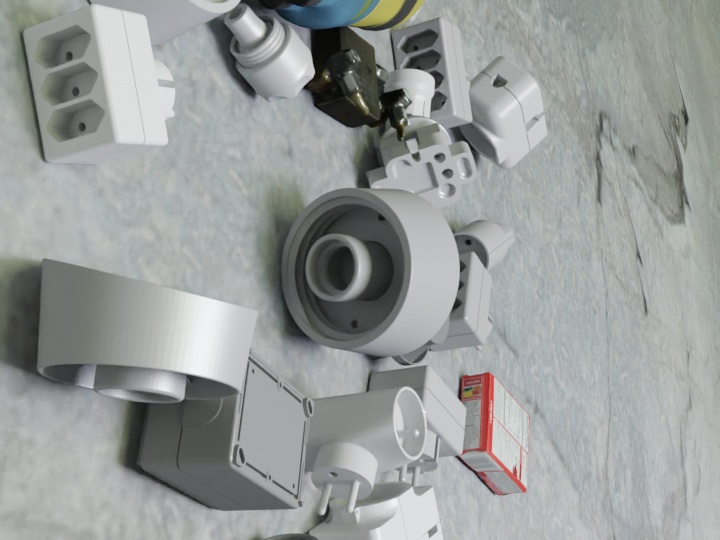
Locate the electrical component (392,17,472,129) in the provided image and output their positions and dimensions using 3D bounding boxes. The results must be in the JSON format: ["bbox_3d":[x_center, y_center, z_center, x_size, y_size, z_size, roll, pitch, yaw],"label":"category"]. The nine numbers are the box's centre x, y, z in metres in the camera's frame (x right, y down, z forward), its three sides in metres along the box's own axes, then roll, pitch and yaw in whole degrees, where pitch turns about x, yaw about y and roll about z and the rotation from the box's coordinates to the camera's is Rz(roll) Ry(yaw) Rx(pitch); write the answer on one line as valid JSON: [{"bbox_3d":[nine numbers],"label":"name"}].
[{"bbox_3d":[0.069,-0.159,0.907,0.076,0.047,0.083,5,76,-61],"label":"electrical component"}]

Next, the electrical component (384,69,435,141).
[{"bbox_3d":[0.038,-0.130,0.850,0.040,0.040,0.046,28,61,-56],"label":"electrical component"}]

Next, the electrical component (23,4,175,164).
[{"bbox_3d":[-0.119,-0.089,0.536,0.077,0.047,0.065,-8,88,-62],"label":"electrical component"}]

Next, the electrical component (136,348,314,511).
[{"bbox_3d":[-0.067,0.087,0.561,0.096,0.061,0.061,51,38,-55],"label":"electrical component"}]

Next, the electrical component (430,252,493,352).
[{"bbox_3d":[0.082,0.036,0.863,0.076,0.047,0.065,51,39,-42],"label":"electrical component"}]

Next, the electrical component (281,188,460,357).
[{"bbox_3d":[0.000,0.000,0.665,0.060,0.108,0.108,5,76,-55],"label":"electrical component"}]

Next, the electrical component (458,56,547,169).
[{"bbox_3d":[0.127,-0.138,0.971,0.054,0.059,0.095,43,-9,29],"label":"electrical component"}]

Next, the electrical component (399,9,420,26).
[{"bbox_3d":[0.015,-0.217,0.832,0.081,0.043,0.043,31,54,-55],"label":"electrical component"}]

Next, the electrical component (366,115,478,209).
[{"bbox_3d":[0.044,-0.081,0.810,0.057,0.078,0.058,-101,172,-54],"label":"electrical component"}]

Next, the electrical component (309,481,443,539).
[{"bbox_3d":[0.012,0.169,0.681,0.089,0.050,0.055,-15,94,-62],"label":"electrical component"}]

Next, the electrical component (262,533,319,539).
[{"bbox_3d":[-0.039,0.179,0.591,0.066,0.048,0.055,-23,108,-62],"label":"electrical component"}]

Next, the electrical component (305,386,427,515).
[{"bbox_3d":[-0.007,0.110,0.640,0.043,0.077,0.079,55,36,-38],"label":"electrical component"}]

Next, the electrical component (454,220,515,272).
[{"bbox_3d":[0.104,-0.020,0.927,0.081,0.043,0.043,-31,108,-61],"label":"electrical component"}]

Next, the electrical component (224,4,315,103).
[{"bbox_3d":[-0.060,-0.137,0.667,0.062,0.043,0.043,48,41,-42],"label":"electrical component"}]

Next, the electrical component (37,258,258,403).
[{"bbox_3d":[-0.097,0.026,0.487,0.099,0.099,0.064,28,62,-56],"label":"electrical component"}]

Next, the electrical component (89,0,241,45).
[{"bbox_3d":[-0.103,-0.183,0.583,0.108,0.060,0.108,31,54,-54],"label":"electrical component"}]

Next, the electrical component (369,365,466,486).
[{"bbox_3d":[0.038,0.117,0.751,0.065,0.047,0.076,50,39,-43],"label":"electrical component"}]
